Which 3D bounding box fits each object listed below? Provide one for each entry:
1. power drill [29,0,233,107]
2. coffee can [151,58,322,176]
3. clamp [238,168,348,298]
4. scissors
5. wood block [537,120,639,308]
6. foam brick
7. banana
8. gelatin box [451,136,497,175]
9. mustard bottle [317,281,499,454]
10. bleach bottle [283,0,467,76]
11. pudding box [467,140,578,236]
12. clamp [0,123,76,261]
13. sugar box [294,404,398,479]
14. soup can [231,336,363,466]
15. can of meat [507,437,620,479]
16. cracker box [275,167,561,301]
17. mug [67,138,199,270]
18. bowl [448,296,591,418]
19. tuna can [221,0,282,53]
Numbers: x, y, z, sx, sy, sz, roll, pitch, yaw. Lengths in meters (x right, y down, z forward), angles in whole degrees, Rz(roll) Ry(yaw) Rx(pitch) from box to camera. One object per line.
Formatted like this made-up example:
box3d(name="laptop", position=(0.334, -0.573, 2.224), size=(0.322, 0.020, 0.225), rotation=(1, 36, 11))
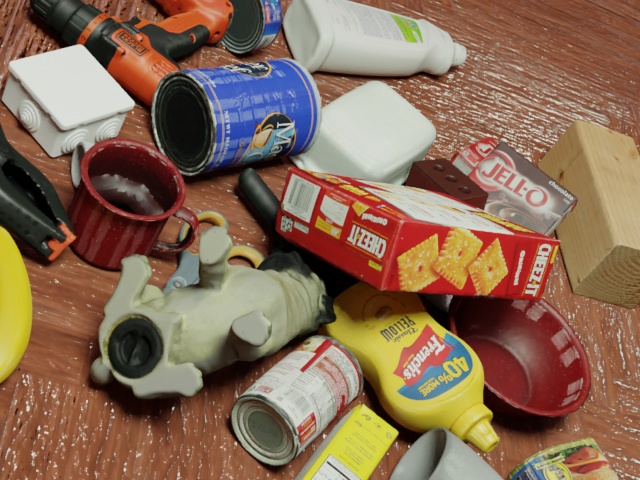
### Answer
box3d(name="power drill", position=(-0.192, -0.234, 1.142), size=(0.184, 0.057, 0.187), rotation=(39, 44, 1))
box3d(name="coffee can", position=(-0.083, -0.125, 1.071), size=(0.140, 0.103, 0.103), rotation=(-15, 60, -41))
box3d(name="clamp", position=(-0.007, 0.001, 1.048), size=(0.120, 0.039, 0.171), rotation=(-3, 57, -28))
box3d(name="scissors", position=(-0.109, 0.047, 0.955), size=(0.096, 0.016, 0.201), rotation=(27, 42, -8))
box3d(name="wood block", position=(0.336, -0.033, 1.263), size=(0.090, 0.091, 0.206), rotation=(15, 45, -21))
box3d(name="foam brick", position=(0.134, -0.046, 1.160), size=(0.052, 0.051, 0.078), rotation=(-9, 40, -38))
box3d(name="banana", position=(-0.261, 0.046, 0.841), size=(0.069, 0.037, 0.198), rotation=(13, 45, -23))
box3d(name="gelatin box", position=(0.206, -0.078, 1.267), size=(0.089, 0.030, 0.073), rotation=(48, 42, 15))
box3d(name="mustard bottle", position=(0.089, 0.116, 0.956), size=(0.096, 0.058, 0.192), rotation=(-29, 58, -25))
box3d(name="bleach bottle", position=(0.081, -0.241, 1.320), size=(0.250, 0.068, 0.102), rotation=(4, 50, -33))
box3d(name="pudding box", position=(0.216, -0.044, 1.199), size=(0.113, 0.039, 0.090), rotation=(41, 75, 15))
box3d(name="clamp", position=(-0.288, -0.070, 0.901), size=(0.210, 0.036, 0.164), rotation=(51, 16, 13))
box3d(name="sugar box", position=(-0.011, 0.208, 0.805), size=(0.048, 0.093, 0.176), rotation=(37, 42, 4))
box3d(name="soup can", position=(-0.018, 0.133, 0.891), size=(0.068, 0.069, 0.102), rotation=(43, 42, 10))
box3d(name="can of meat", position=(0.231, 0.233, 0.967), size=(0.101, 0.058, 0.084), rotation=(-4, 51, -36))
box3d(name="cracker box", position=(0.090, -0.002, 0.993), size=(0.213, 0.072, 0.164), rotation=(7, 14, -40))
box3d(name="mug", position=(-0.164, -0.023, 0.936), size=(0.117, 0.082, 0.093), rotation=(22, 43, -14))
box3d(name="bowl", position=(0.184, 0.116, 1.047), size=(0.162, 0.055, 0.162), rotation=(18, 44, -18))
box3d(name="tuna can", position=(-0.084, -0.257, 1.209), size=(0.033, 0.086, 0.086), rotation=(-22, 65, -46))
